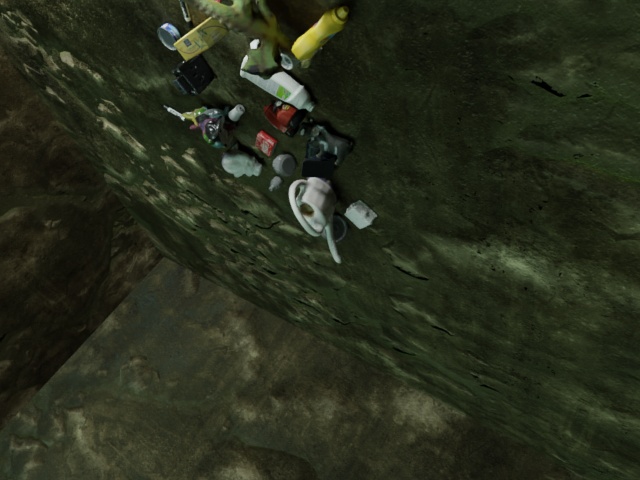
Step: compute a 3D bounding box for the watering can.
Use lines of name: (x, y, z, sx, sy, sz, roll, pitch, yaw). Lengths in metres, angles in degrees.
watering can: (0.006, -0.095, 1.878, 0.103, 0.229, 0.342, -14, 126, 37)

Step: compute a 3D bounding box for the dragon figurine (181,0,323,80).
dragon figurine: (-0.177, -0.519, 1.309, 0.120, 0.412, 0.246, -44, 59, 50)

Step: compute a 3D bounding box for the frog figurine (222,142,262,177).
frog figurine: (-0.316, -0.301, 2.080, 0.160, 0.124, 0.134, 45, 137, 11)
